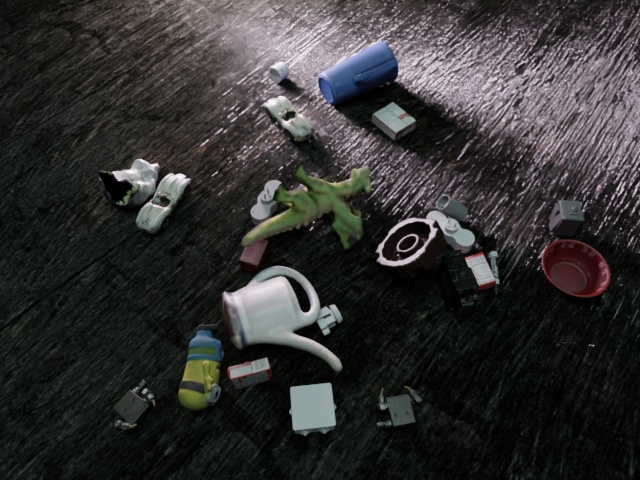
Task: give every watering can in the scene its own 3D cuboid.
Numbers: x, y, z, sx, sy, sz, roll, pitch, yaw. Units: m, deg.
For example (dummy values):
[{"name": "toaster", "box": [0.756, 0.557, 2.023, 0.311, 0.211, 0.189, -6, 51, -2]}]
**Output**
[{"name": "watering can", "box": [-0.099, 0.183, 1.156, 0.225, 0.101, 0.355, -17, 40, -12]}]

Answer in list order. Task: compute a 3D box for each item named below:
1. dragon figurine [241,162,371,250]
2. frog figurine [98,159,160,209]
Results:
[{"name": "dragon figurine", "box": [0.004, -0.068, 1.349, 0.244, 0.119, 0.418, 31, 59, 10]}, {"name": "frog figurine", "box": [-0.518, -0.159, 1.429, 0.137, 0.121, 0.162, 2, 20, 11]}]
